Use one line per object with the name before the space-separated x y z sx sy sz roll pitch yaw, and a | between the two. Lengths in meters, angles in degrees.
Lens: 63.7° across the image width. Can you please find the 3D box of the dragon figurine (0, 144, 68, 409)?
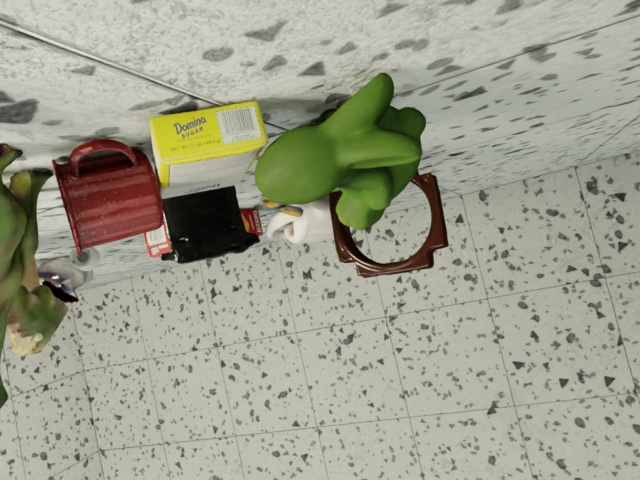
dragon figurine | -0.297 0.053 0.437 0.122 0.243 0.409 -7 178 -10

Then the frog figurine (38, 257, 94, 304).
frog figurine | -0.627 0.077 1.289 0.136 0.121 0.163 -23 -151 25

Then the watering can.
watering can | 0.004 -0.059 1.164 0.225 0.105 0.343 -9 168 -23
